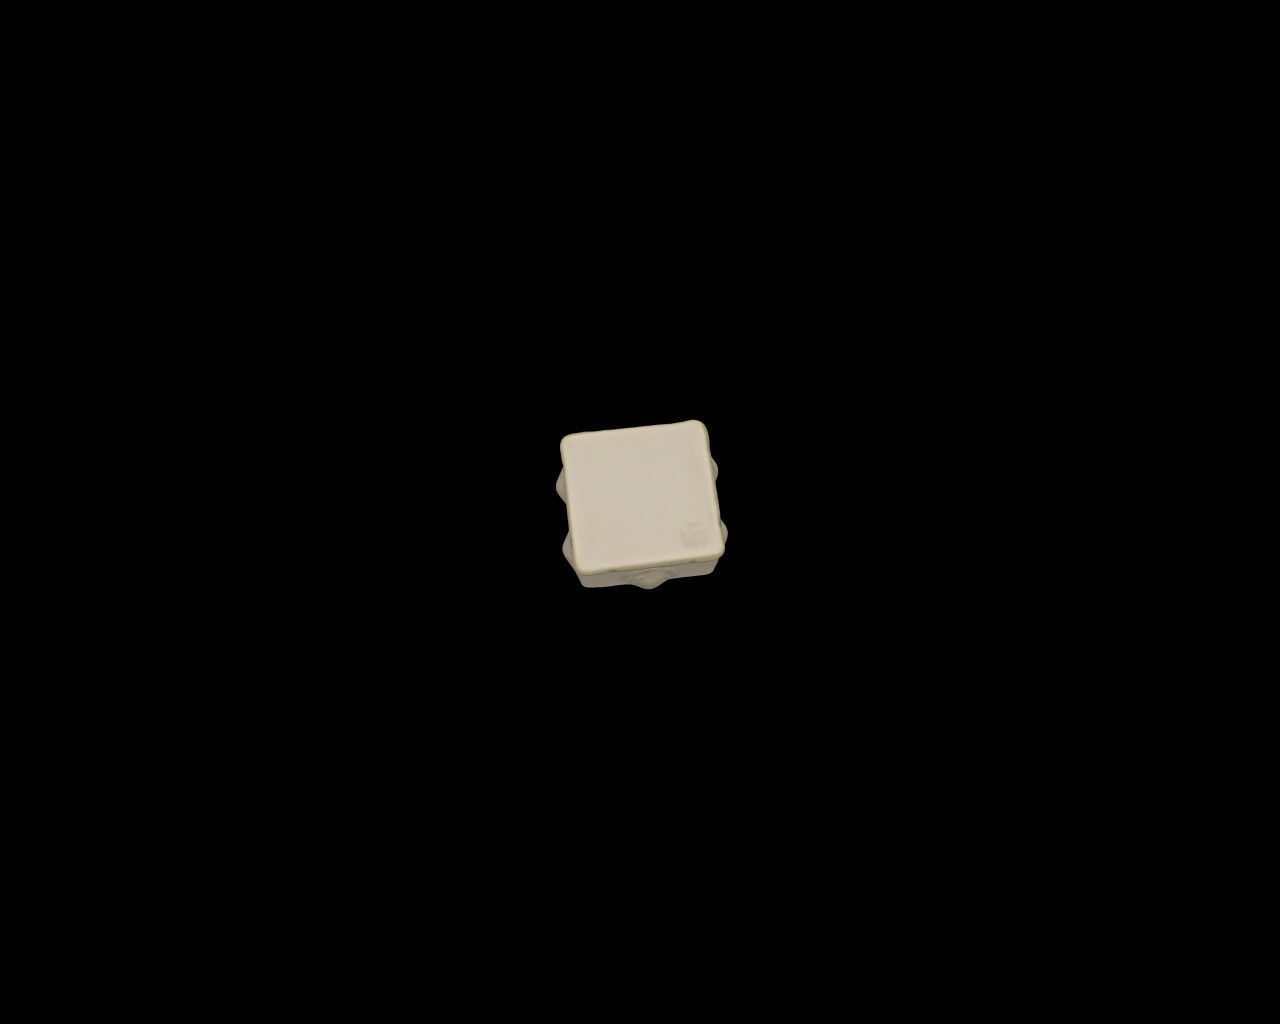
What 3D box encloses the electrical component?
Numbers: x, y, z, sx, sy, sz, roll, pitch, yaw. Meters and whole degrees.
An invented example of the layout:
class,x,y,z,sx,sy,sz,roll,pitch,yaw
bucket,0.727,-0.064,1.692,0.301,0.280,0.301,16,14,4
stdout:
class,x,y,z,sx,sy,sz,roll,pitch,yaw
electrical component,0.001,-0.003,0.650,0.100,0.100,0.048,-7,-19,-2
